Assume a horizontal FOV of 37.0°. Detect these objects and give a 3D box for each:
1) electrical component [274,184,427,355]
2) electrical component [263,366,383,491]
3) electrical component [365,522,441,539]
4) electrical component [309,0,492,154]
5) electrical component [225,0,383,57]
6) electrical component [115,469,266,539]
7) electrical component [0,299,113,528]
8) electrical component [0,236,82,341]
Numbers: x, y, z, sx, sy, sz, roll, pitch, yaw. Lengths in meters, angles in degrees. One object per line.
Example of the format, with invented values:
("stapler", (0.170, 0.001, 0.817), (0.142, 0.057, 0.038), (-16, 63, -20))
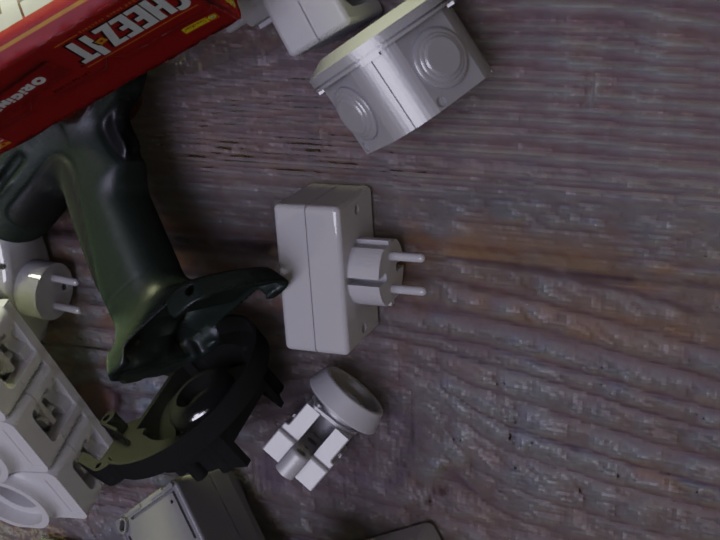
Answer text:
("electrical component", (0.000, 0.000, 0.584), (0.076, 0.047, 0.083), (4, 110, 22))
("electrical component", (-0.020, 0.089, 0.621), (0.048, 0.066, 0.055), (41, 100, 5))
("electrical component", (0.015, 0.222, 0.654), (0.109, 0.056, 0.108), (-24, 98, 29))
("electrical component", (0.020, -0.097, 0.522), (0.080, 0.080, 0.051), (-29, 101, 29))
("electrical component", (-0.045, -0.148, 0.549), (0.076, 0.047, 0.083), (-24, 98, 29))
("electrical component", (-0.095, 0.179, 0.673), (0.062, 0.061, 0.096), (-37, 74, 30))
("electrical component", (-0.232, 0.093, 0.678), (0.089, 0.061, 0.150), (-3, 133, 25))
("electrical component", (-0.210, 0.010, 0.682), (0.079, 0.043, 0.077), (10, 112, 22))
